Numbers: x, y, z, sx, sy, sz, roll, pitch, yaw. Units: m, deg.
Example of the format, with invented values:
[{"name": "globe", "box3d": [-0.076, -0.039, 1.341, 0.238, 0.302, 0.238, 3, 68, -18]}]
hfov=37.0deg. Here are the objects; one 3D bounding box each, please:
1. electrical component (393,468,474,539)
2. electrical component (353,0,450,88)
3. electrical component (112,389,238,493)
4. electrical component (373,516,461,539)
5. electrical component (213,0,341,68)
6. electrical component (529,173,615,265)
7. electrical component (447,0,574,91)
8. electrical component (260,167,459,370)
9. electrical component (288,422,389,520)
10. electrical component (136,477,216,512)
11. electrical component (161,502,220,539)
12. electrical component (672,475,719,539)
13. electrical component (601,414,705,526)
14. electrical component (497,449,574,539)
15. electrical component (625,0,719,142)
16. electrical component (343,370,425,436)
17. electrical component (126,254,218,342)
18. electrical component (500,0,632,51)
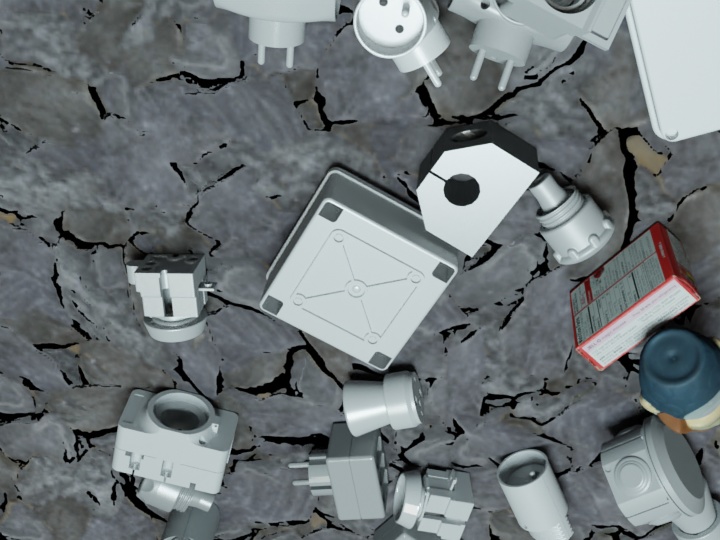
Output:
[{"name": "electrical component", "box3d": [0.059, 0.191, 0.887, 0.055, 0.048, 0.066, 11, 122, -9]}, {"name": "electrical component", "box3d": [0.030, -0.150, 0.667, 0.043, 0.077, 0.079, -26, 115, 20]}, {"name": "electrical component", "box3d": [-0.149, 0.136, 0.874, 0.089, 0.050, 0.055, 14, 122, -3]}, {"name": "electrical component", "box3d": [0.054, 0.256, 0.908, 0.083, 0.075, 0.047, 36, 118, -14]}, {"name": "electrical component", "box3d": [-0.052, -0.167, 0.685, 0.077, 0.043, 0.079, 7, 122, 2]}, {"name": "electrical component", "box3d": [0.142, -0.038, 0.741, 0.048, 0.048, 0.062, -34, 105, 23]}, {"name": "electrical component", "box3d": [0.092, -0.152, 0.667, 0.077, 0.044, 0.079, 19, 91, -5]}, {"name": "electrical component", "box3d": [0.000, 0.000, 0.772, 0.109, 0.056, 0.108, 28, 120, -10]}, {"name": "electrical component", "box3d": [-0.020, 0.165, 0.878, 0.077, 0.047, 0.065, -5, 120, 9]}, {"name": "electrical component", "box3d": [-0.154, 0.184, 0.908, 0.062, 0.043, 0.043, 25, 120, -10]}, {"name": "electrical component", "box3d": [-0.149, 0.235, 0.916, 0.043, 0.081, 0.043, 3, 121, 5]}, {"name": "electrical component", "box3d": [0.269, 0.196, 0.865, 0.045, 0.045, 0.055, -27, 114, 21]}, {"name": "electrical component", "box3d": [0.226, 0.155, 0.826, 0.051, 0.080, 0.080, -30, 113, 28]}, {"name": "electrical component", "box3d": [0.146, 0.190, 0.877, 0.043, 0.043, 0.081, -18, 117, 16]}, {"name": "electrical component", "box3d": [0.208, -0.144, 0.661, 0.078, 0.057, 0.113, -14, 118, 15]}, {"name": "electrical component", "box3d": [0.019, 0.104, 0.839, 0.055, 0.045, 0.045, -11, 119, 12]}, {"name": "electrical component", "box3d": [-0.140, 0.021, 0.808, 0.066, 0.048, 0.055, 1, 113, 6]}, {"name": "electrical component", "box3d": [0.128, -0.196, 0.611, 0.079, 0.063, 0.121, 25, 91, -9]}]
